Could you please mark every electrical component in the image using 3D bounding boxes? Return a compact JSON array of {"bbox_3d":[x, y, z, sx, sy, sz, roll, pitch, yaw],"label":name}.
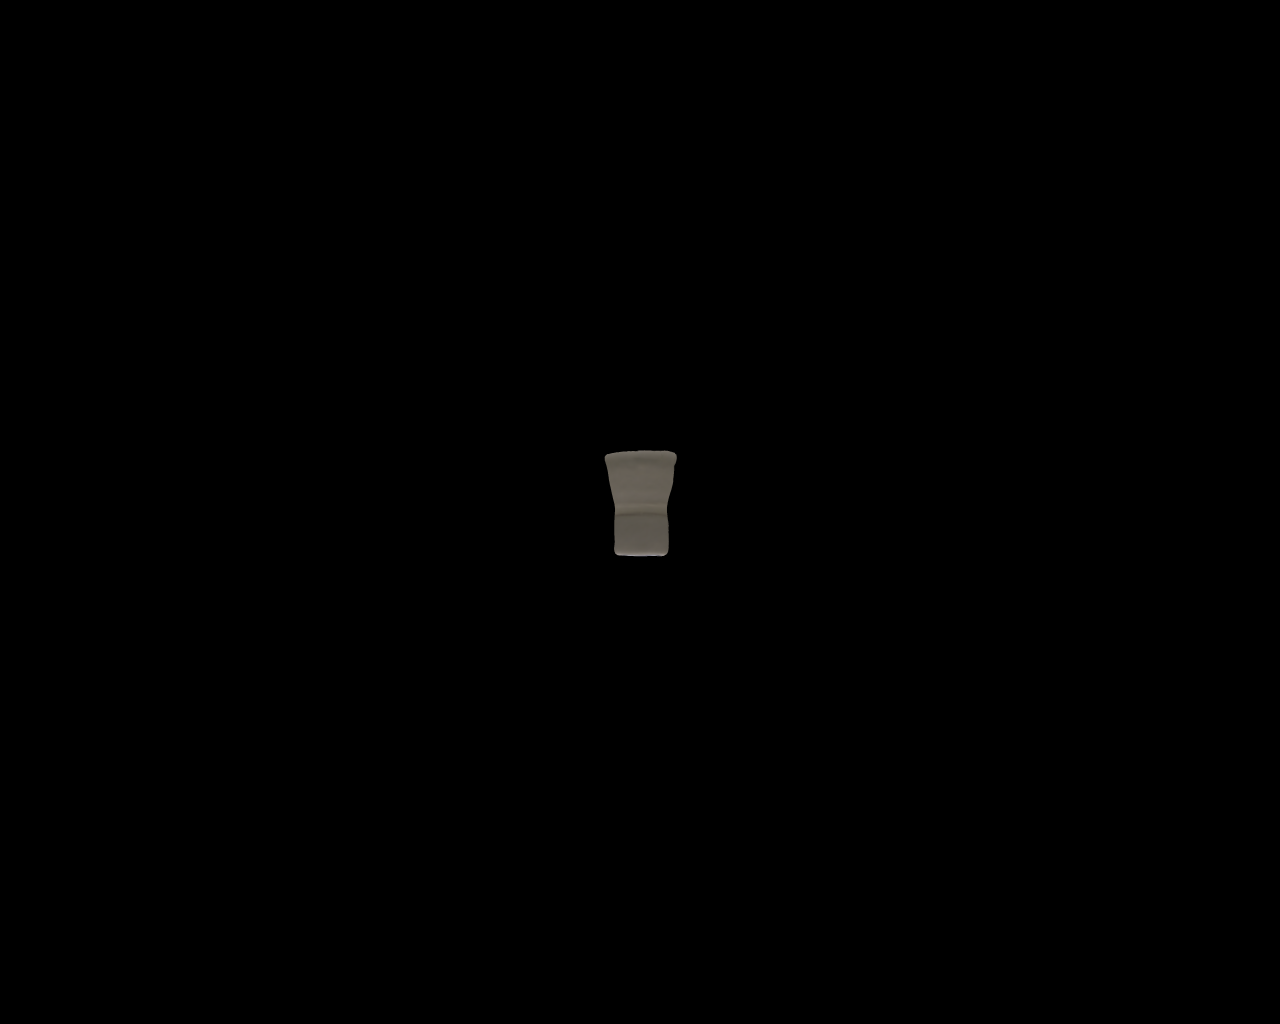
[{"bbox_3d":[0.001,-0.003,0.650,0.044,0.065,0.044,0,-4,0],"label":"electrical component"}]
